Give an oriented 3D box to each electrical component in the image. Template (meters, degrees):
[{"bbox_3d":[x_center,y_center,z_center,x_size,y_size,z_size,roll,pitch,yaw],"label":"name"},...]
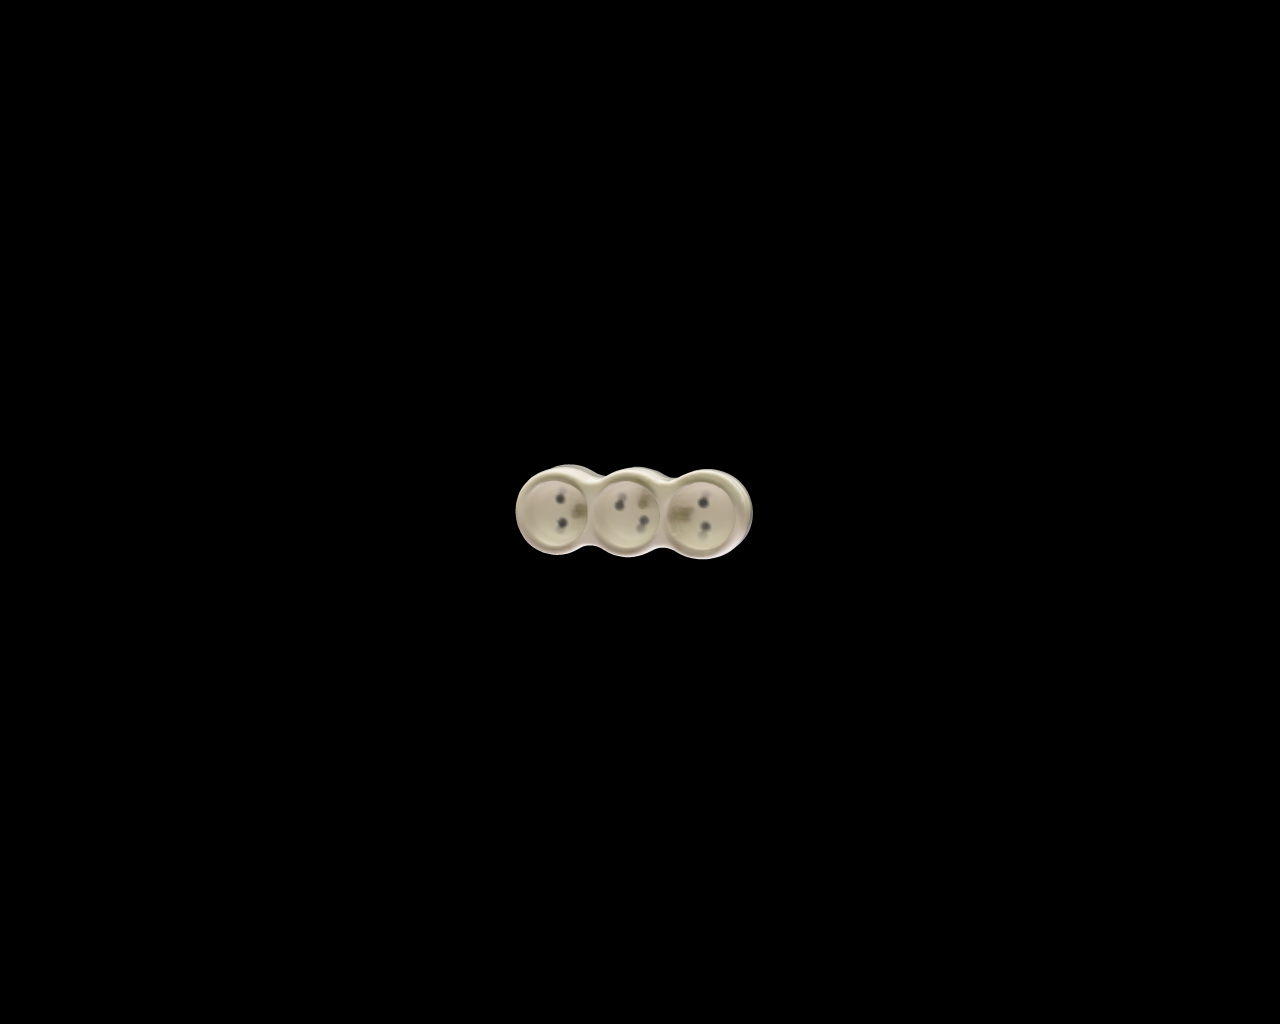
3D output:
[{"bbox_3d":[0.001,-0.003,0.650,0.138,0.052,0.074,2,8,14],"label":"electrical component"}]
